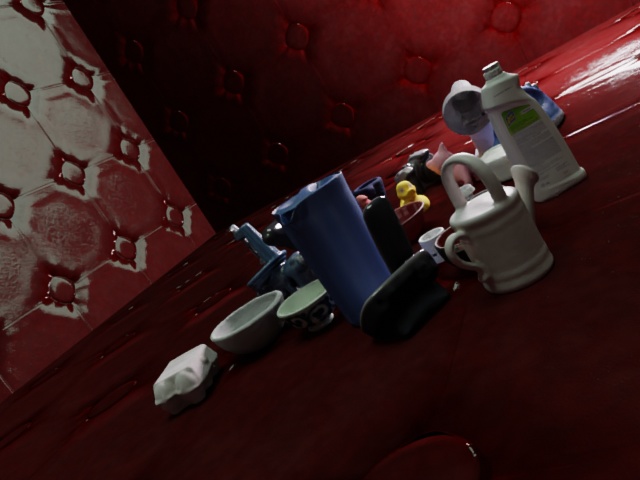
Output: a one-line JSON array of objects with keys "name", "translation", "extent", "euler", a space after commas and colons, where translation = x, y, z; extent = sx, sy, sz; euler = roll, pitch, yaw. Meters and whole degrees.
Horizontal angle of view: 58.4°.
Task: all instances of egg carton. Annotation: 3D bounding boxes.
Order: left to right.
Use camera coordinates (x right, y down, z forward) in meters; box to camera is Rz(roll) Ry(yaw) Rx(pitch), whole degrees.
[{"name": "egg carton", "translation": [-0.254, 0.266, 1.106], "extent": [0.107, 0.069, 0.150], "euler": [-30, 11, 11]}]

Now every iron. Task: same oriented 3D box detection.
[{"name": "iron", "translation": [0.515, -0.323, 1.428], "extent": [0.259, 0.141, 0.118], "euler": [-39, 13, -33]}]

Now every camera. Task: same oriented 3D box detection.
[{"name": "camera", "translation": [0.292, -0.195, 1.576], "extent": [0.143, 0.101, 0.136], "euler": [-36, 12, -23]}]

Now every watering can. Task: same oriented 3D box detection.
[{"name": "watering can", "translation": [0.233, -0.037, 0.784], "extent": [0.100, 0.194, 0.173], "euler": [-19, 16, 47]}]

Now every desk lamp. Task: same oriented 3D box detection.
[{"name": "desk lamp", "translation": [0.403, -0.313, 1.494], "extent": [0.117, 0.214, 0.203], "euler": [-27, 12, 23]}]

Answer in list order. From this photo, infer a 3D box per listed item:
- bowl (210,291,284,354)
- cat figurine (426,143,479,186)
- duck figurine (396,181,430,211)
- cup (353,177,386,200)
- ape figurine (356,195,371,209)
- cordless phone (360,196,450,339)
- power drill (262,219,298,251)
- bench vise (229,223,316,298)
[{"name": "bowl", "translation": [-0.131, 0.178, 1.148], "extent": [0.167, 0.075, 0.167], "euler": [-30, 11, 7]}, {"name": "cat figurine", "translation": [0.321, -0.181, 1.391], "extent": [0.067, 0.118, 0.127], "euler": [-36, 12, -20]}, {"name": "duck figurine", "translation": [0.220, -0.107, 1.424], "extent": [0.077, 0.086, 0.104], "euler": [-33, 11, -5]}, {"name": "cup", "translation": [0.156, -0.118, 1.624], "extent": [0.091, 0.095, 0.117], "euler": [-31, 11, 1]}, {"name": "ape figurine", "translation": [0.126, -0.079, 1.539], "extent": [0.076, 0.092, 0.078], "euler": [-19, 17, 49]}, {"name": "cordless phone", "translation": [0.094, 0.040, 0.849], "extent": [0.148, 0.185, 0.094], "euler": [-39, 13, -33]}, {"name": "power drill", "translation": [-0.019, 0.030, 1.140], "extent": [0.075, 0.208, 0.230], "euler": [-27, 12, 21]}, {"name": "bench vise", "translation": [-0.103, 0.037, 1.310], "extent": [0.207, 0.220, 0.122], "euler": [-26, 12, 26]}]
